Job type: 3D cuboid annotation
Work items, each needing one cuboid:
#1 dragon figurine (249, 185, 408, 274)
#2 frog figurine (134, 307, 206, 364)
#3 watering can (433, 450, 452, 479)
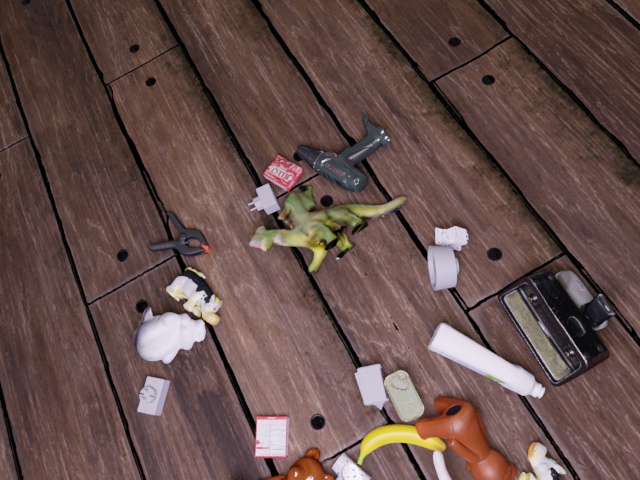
[{"bbox_3d":[0.004,-0.068,1.345,0.414,0.119,0.246,-32,60,-21],"label":"dragon figurine"},{"bbox_3d":[-0.370,0.243,1.277,0.159,0.124,0.136,12,104,6],"label":"frog figurine"},{"bbox_3d":[0.307,0.601,0.995,0.224,0.103,0.350,3,83,12],"label":"watering can"}]
